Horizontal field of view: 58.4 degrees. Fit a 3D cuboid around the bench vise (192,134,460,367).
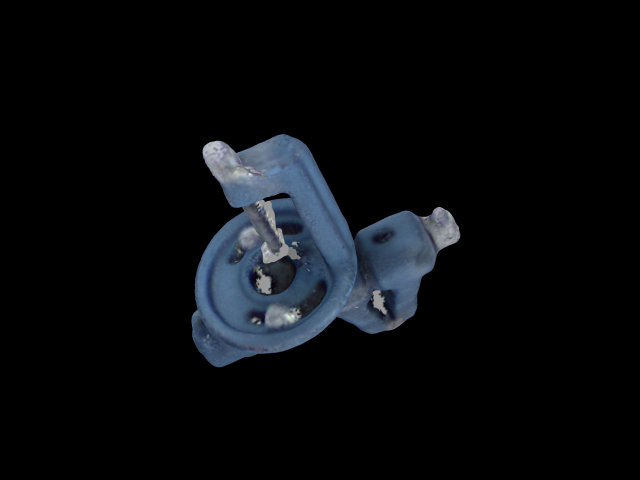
[{"bbox_3d":[-0.003,-0.006,0.406,0.208,0.220,0.121,-31,59,-21],"label":"bench vise"}]
